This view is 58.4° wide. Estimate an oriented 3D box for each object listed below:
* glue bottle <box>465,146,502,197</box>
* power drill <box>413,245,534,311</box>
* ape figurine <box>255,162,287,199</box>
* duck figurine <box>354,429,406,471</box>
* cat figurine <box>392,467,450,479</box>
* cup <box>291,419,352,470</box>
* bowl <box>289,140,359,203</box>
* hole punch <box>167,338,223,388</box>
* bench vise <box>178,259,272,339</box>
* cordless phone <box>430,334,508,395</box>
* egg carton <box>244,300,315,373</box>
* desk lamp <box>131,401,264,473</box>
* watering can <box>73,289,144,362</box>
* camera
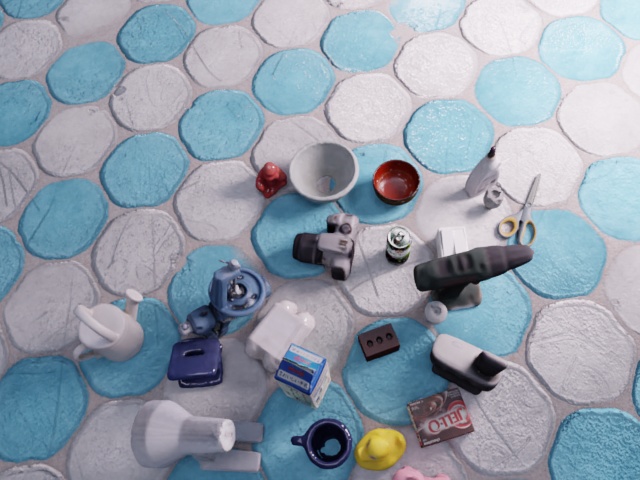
[{"bbox_3d":[0.379,-0.163,1.303,0.078,0.173,0.037,-27,67,-8],"label":"glue bottle"},{"bbox_3d":[0.304,0.076,1.181,0.229,0.208,0.075,-10,65,-1],"label":"power drill"},{"bbox_3d":[-0.119,-0.154,1.377,0.077,0.092,0.076,-1,66,4],"label":"ape figurine"},{"bbox_3d":[0.117,0.405,1.113,0.104,0.086,0.077,-19,66,-5],"label":"duck figurine"},{"bbox_3d":[0.185,0.460,1.066,0.127,0.118,0.067,5,66,6],"label":"cat figurine"},{"bbox_3d":[0.005,0.400,1.117,0.117,0.095,0.091,2,66,5],"label":"cup"},{"bbox_3d":[0.011,-0.152,1.376,0.167,0.075,0.167,-1,66,3],"label":"bowl"},{"bbox_3d":[-0.263,0.253,1.203,0.108,0.091,0.101,-7,65,1],"label":"hole punch"},{"bbox_3d":[-0.197,0.129,1.184,0.121,0.220,0.208,32,72,17],"label":"bench vise"},{"bbox_3d":[0.295,0.229,1.125,0.147,0.185,0.094,22,69,13],"label":"cordless phone"},{"bbox_3d":[-0.086,0.204,1.226,0.107,0.069,0.150,32,72,17],"label":"egg carton"},{"bbox_3d":[-0.224,0.373,1.080,0.203,0.214,0.118,1,66,5],"label":"desk lamp"},{"bbox_3d":[-0.444,0.177,1.193,0.100,0.194,0.173,17,68,11],"label":"watering can"},{"bbox_3d":[0.012,0.005,1.292,0.136,0.101,0.143,8,67,8],"label":"camera"}]
